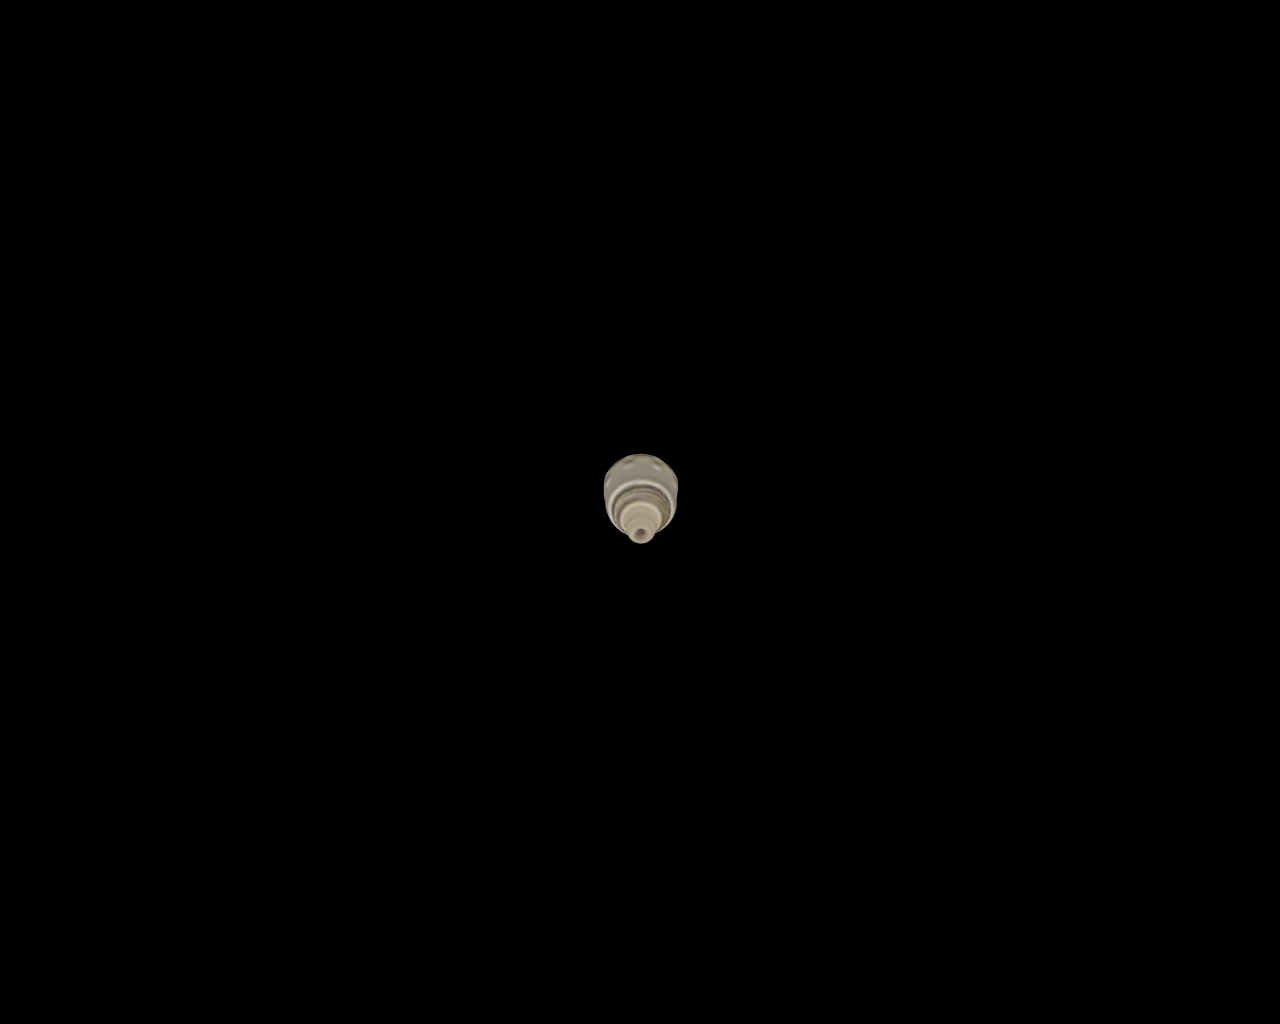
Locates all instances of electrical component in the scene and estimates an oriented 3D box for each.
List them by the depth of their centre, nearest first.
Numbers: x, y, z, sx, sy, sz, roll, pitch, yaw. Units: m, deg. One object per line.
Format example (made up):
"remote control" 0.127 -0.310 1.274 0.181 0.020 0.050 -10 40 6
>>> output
"electrical component" 0.001 -0.003 0.650 0.048 0.048 0.062 0 32 0
